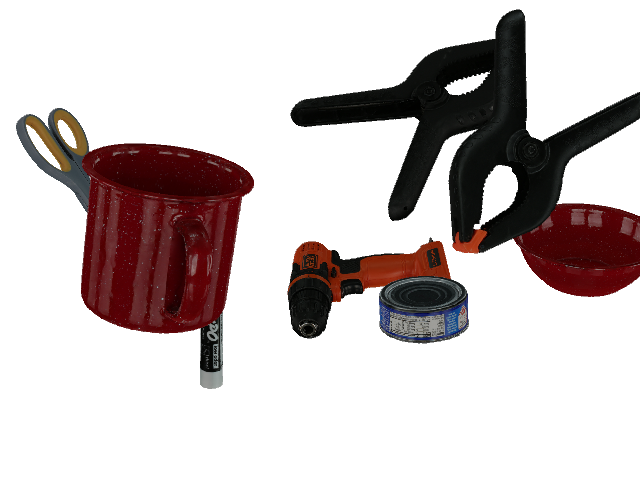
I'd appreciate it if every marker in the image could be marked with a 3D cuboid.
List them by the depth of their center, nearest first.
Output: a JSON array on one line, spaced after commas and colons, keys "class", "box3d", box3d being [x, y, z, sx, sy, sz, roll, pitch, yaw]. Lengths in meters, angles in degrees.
[{"class": "marker", "box3d": [-0.087, 0.061, 0.853, 0.020, 0.121, 0.020, 2, 20, -1]}]

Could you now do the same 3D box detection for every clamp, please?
[{"class": "clamp", "box3d": [0.152, -0.062, 0.744, 0.120, 0.171, 0.039, 23, -1, -1]}, {"class": "clamp", "box3d": [0.098, -0.109, 0.931, 0.210, 0.165, 0.036, -27, -37, -8]}]

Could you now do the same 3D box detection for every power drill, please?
[{"class": "power drill", "box3d": [0.055, 0.053, 1.238, 0.187, 0.057, 0.184, -2, 28, 2]}]

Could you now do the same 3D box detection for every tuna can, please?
[{"class": "tuna can", "box3d": [0.098, 0.064, 1.017, 0.086, 0.034, 0.086, -4, 20, 1]}]

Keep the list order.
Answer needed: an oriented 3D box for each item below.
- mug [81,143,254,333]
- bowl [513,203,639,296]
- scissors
[{"class": "mug", "box3d": [-0.083, 0.003, 0.579, 0.093, 0.081, 0.117, -1, 23, -28]}, {"class": "bowl", "box3d": [0.288, 0.016, 1.165, 0.162, 0.055, 0.162, -1, 27, 0]}, {"class": "scissors", "box3d": [-0.233, -0.055, 1.093, 0.016, 0.201, 0.096, -25, 27, 27]}]
